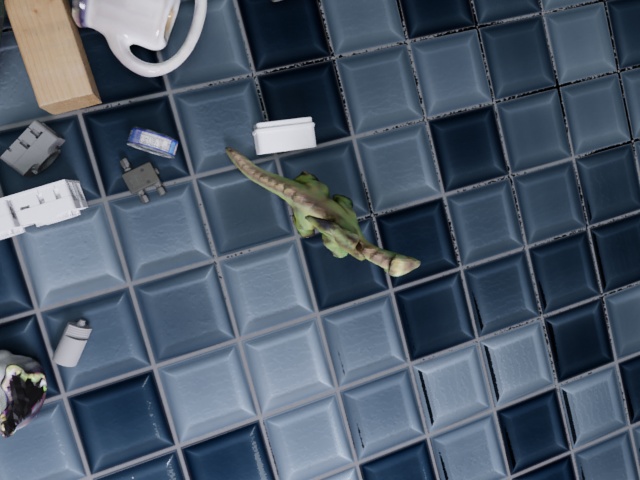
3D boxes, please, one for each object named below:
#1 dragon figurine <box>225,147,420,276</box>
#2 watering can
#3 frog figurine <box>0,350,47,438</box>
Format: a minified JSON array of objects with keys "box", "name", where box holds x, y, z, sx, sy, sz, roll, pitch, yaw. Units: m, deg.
[{"box":[0.003,-0.047,0.938,0.408,0.244,0.122,30,92,-14],"name":"dragon figurine"},{"box":[-0.307,-0.468,0.920,0.224,0.104,0.349,14,85,-14],"name":"watering can"},{"box":[-0.568,0.263,0.900,0.159,0.124,0.136,0,104,23],"name":"frog figurine"}]
